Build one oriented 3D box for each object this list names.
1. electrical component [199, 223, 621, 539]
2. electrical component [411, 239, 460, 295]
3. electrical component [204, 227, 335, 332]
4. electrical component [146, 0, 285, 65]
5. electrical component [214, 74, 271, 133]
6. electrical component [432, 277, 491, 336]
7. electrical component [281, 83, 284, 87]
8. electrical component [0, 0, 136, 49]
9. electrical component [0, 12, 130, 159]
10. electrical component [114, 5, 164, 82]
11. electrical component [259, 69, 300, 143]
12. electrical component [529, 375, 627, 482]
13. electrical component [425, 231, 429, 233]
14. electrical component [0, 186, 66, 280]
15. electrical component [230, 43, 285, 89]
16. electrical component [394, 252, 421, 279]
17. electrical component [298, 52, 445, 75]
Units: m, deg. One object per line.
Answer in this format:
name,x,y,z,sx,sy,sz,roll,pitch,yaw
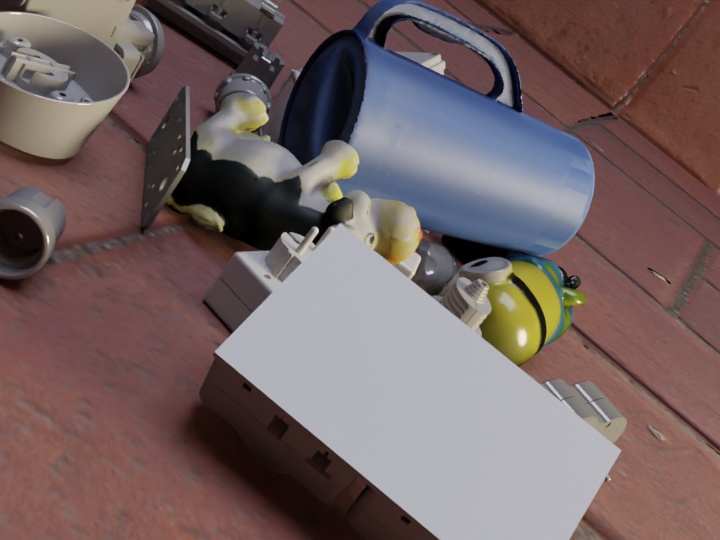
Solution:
electrical component,0.023,0.080,0.550,0.186,0.060,0.105,39,54,5
electrical component,0.057,-0.001,0.866,0.062,0.043,0.043,11,33,-51
electrical component,-0.042,0.003,0.652,0.047,0.076,0.066,45,22,21
electrical component,-0.139,-0.257,1.063,0.121,0.063,0.078,31,22,-15
electrical component,-0.099,-0.130,0.891,0.048,0.048,0.062,29,29,-20
electrical component,0.060,0.039,0.733,0.043,0.081,0.043,32,21,-14
electrical component,-0.059,-0.167,1.035,0.040,0.040,0.078,38,21,2
electrical component,-0.208,-0.180,0.741,0.100,0.099,0.048,-11,55,-48
electrical component,-0.202,-0.117,0.668,0.099,0.064,0.099,32,21,-14
electrical component,-0.188,-0.177,0.826,0.078,0.058,0.057,45,25,20
electrical component,-0.047,-0.125,0.934,0.061,0.061,0.096,28,23,-23
electrical component,0.143,0.118,0.741,0.138,0.052,0.073,11,33,-50
electrical component,0.051,-0.109,1.057,0.089,0.061,0.150,34,21,-9
electrical component,-0.173,-0.021,0.549,0.040,0.040,0.046,33,15,-11
electrical component,-0.096,-0.182,0.997,0.040,0.046,0.040,32,21,-14
electrical component,0.000,0.000,0.767,0.066,0.047,0.076,36,21,-2
electrical component,0.011,-0.167,1.006,0.109,0.056,0.109,8,25,26
